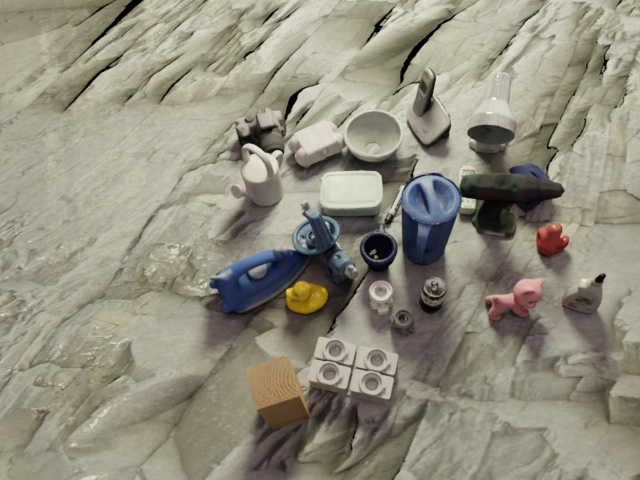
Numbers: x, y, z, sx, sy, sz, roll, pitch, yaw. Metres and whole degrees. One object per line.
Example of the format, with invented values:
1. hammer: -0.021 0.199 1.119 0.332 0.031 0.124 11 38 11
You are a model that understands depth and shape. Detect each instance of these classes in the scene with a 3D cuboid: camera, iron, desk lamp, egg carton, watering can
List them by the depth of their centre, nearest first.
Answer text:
1. iron: -0.146 0.070 1.392 0.258 0.141 0.118 -27 63 -9
2. watering can: -0.159 -0.173 1.494 0.100 0.194 0.173 13 64 12
3. desk lamp: 0.451 -0.320 1.507 0.117 0.214 0.203 10 63 11
4. egg carton: -0.009 -0.268 1.602 0.150 0.069 0.107 -27 63 -9
5. camera: -0.160 -0.294 1.612 0.143 0.101 0.136 -15 62 -3

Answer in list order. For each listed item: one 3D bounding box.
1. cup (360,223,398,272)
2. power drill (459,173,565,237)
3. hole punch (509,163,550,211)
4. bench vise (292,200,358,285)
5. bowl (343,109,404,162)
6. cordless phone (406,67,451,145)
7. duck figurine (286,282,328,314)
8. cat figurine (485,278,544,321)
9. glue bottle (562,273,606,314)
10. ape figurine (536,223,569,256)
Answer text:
1. cup: 0.146 0.027 1.416 0.091 0.095 0.118 5 62 8
2. power drill: 0.448 -0.091 1.387 0.229 0.208 0.075 10 63 11
3. hole punch: 0.544 -0.150 1.477 0.101 0.091 0.108 -30 63 -10
4. bench vise: 0.019 -0.004 1.373 0.207 0.220 0.122 27 68 18
5. bowl: 0.148 -0.276 1.590 0.167 0.075 0.167 -2 62 4
6. cordless phone: 0.301 -0.364 1.560 0.094 0.185 0.147 -24 62 -7
7. duck figurine: -0.034 0.129 1.382 0.104 0.086 0.077 -9 61 0
8. cat figurine: 0.453 0.131 1.319 0.128 0.118 0.067 -10 61 0
9. glue bottle: 0.603 0.113 1.284 0.078 0.173 0.037 14 64 12
10. ape figurine: 0.568 -0.009 1.399 0.076 0.092 0.077 -42 66 -16
